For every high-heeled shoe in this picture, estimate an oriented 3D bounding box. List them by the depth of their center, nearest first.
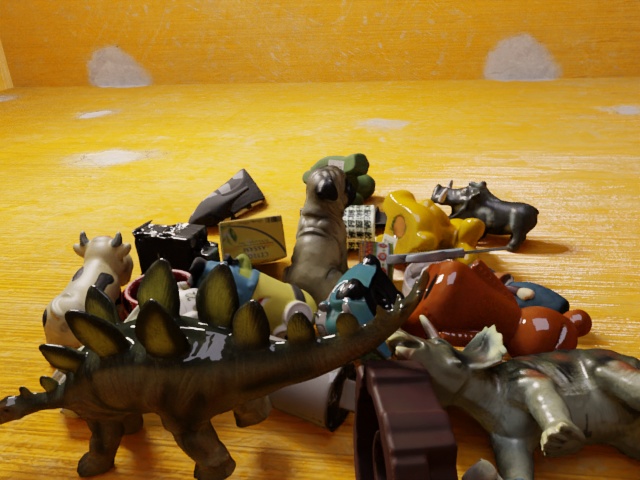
[{"bbox_3d":[-0.203,-0.081,1.164,0.145,0.086,0.249,-34,7,4],"label":"high-heeled shoe"}]

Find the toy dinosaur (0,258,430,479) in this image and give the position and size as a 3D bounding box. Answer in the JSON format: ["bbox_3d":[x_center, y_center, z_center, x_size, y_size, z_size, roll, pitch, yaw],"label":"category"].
[{"bbox_3d":[-0.124,0.121,0.500,0.472,0.198,0.105,-11,26,12],"label":"toy dinosaur"}]

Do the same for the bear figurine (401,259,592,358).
[{"bbox_3d":[0.221,0.103,0.679,0.196,0.132,0.120,25,73,1],"label":"bear figurine"}]

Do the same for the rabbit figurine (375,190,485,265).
[{"bbox_3d":[0.202,-0.012,0.896,0.173,0.121,0.162,8,3,-34],"label":"rabbit figurine"}]

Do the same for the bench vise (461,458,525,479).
[{"bbox_3d":[0.225,0.218,0.379,0.241,0.128,0.224,-32,42,-16],"label":"bench vise"}]

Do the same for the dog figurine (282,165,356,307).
[{"bbox_3d":[-0.005,-0.003,0.809,0.121,0.190,0.172,0,27,6],"label":"dog figurine"}]

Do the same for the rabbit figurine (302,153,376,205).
[{"bbox_3d":[0.048,-0.111,1.149,0.159,0.121,0.170,0,-2,31],"label":"rabbit figurine"}]

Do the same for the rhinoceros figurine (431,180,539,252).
[{"bbox_3d":[0.293,-0.050,0.972,0.191,0.112,0.073,18,34,21],"label":"rhinoceros figurine"}]

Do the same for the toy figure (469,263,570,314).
[{"bbox_3d":[0.273,0.075,0.766,0.058,0.064,0.155,-36,40,-27],"label":"toy figure"}]

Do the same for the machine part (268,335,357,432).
[{"bbox_3d":[-0.048,0.153,0.616,0.244,0.079,0.079,13,29,27],"label":"machine part"}]

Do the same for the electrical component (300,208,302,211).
[{"bbox_3d":[0.010,-0.042,1.054,0.102,0.045,0.078,6,28,17],"label":"electrical component"}]

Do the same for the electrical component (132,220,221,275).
[{"bbox_3d":[-0.218,0.033,0.838,0.134,0.114,0.058,6,29,21],"label":"electrical component"}]

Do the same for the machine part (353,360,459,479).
[{"bbox_3d":[0.066,0.186,0.433,0.056,0.179,0.179,-2,25,-5],"label":"machine part"}]

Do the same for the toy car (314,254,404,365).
[{"bbox_3d":[0.045,0.094,0.700,0.103,0.109,0.162,-30,16,24],"label":"toy car"}]

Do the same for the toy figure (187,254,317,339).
[{"bbox_3d":[-0.087,0.075,0.711,0.180,0.082,0.089,26,36,-8],"label":"toy figure"}]

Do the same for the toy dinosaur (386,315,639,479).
[{"bbox_3d":[0.259,0.159,0.543,0.405,0.131,0.192,2,26,-5],"label":"toy dinosaur"}]

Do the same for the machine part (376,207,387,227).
[{"bbox_3d":[0.134,-0.036,1.040,0.139,0.039,0.084,6,24,21],"label":"machine part"}]

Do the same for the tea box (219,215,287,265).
[{"bbox_3d":[-0.111,0.006,0.859,0.098,0.068,0.169,-7,-4,-9],"label":"tea box"}]

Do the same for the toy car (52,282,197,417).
[{"bbox_3d":[-0.221,0.126,0.632,0.202,0.056,0.074,-38,52,-5],"label":"toy car"}]

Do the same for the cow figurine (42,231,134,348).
[{"bbox_3d":[-0.321,0.069,0.758,0.086,0.127,0.195,2,28,3],"label":"cow figurine"}]
